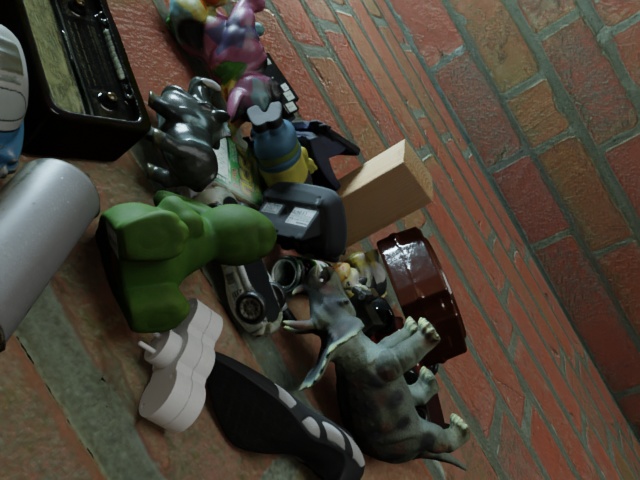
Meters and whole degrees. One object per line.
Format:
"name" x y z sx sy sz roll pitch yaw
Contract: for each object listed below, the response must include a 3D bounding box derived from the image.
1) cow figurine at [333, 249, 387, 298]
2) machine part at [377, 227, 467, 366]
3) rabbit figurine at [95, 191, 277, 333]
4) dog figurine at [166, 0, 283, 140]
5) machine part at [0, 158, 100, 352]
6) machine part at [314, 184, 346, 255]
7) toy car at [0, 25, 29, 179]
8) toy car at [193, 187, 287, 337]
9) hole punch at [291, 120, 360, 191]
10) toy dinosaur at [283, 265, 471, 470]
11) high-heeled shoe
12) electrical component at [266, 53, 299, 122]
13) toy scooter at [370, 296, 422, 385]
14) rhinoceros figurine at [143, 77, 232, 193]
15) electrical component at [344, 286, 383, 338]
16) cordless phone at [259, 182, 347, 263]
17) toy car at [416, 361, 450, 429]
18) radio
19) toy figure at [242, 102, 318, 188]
"cow figurine" 0.063 0.073 0.916 0.167 0.068 0.098 -15 82 -63
"machine part" 0.175 0.094 0.918 0.200 0.087 0.202 61 8 -48
"rabbit figurine" -0.135 0.009 0.565 0.170 0.159 0.121 -11 109 -32
"dog figurine" -0.151 -0.272 0.841 0.192 0.108 0.219 6 75 -11
"machine part" -0.251 0.007 0.440 0.079 0.079 0.243 45 30 -27
"machine part" 0.007 -0.031 0.867 0.084 0.039 0.138 35 -24 27
"toy car" -0.306 -0.138 0.461 0.109 0.103 0.161 0 62 -58
"toy car" -0.101 0.028 0.686 0.201 0.056 0.073 68 21 1
"hole punch" -0.011 -0.147 0.936 0.115 0.142 0.092 30 84 -34
"toy dinosaur" 0.087 0.225 0.746 0.131 0.192 0.404 -134 -160 -71
"high-heeled shoe" -0.032 0.202 0.632 0.248 0.086 0.145 55 17 -7
"electrical component" -0.098 -0.267 0.979 0.134 0.058 0.115 57 30 -7
"toy scooter" 0.117 0.179 0.893 0.135 0.075 0.183 -65 139 -89
"rhinoceros figurine" -0.165 -0.143 0.680 0.112 0.073 0.190 7 45 -18
"electrical component" 0.049 0.116 0.822 0.045 0.102 0.078 14 43 -46
"cordless phone" -0.001 -0.003 0.813 0.184 0.147 0.088 45 66 -45
"toy car" 0.178 0.267 0.936 0.089 0.053 0.202 38 31 -32
"radio" -0.281 -0.200 0.589 0.131 0.073 0.229 2 63 -58
"toy figure" -0.064 -0.122 0.832 0.180 0.082 0.089 71 32 -52
